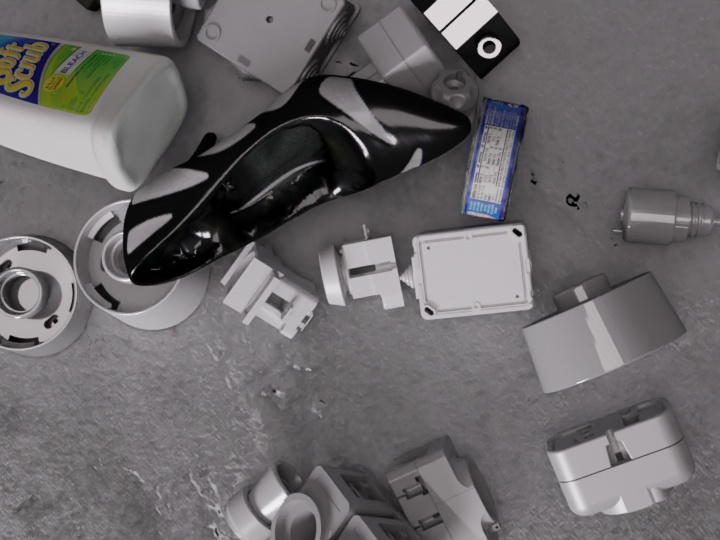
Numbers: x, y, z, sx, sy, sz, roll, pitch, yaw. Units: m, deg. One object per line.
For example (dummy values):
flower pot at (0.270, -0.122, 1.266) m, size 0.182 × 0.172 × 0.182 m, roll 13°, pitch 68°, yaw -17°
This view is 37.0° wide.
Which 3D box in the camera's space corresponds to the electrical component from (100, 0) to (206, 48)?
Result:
electrical component at (-0.143, -0.213, 0.782) m, size 0.060 × 0.108 × 0.108 m, roll 8°, pitch 97°, yaw 2°

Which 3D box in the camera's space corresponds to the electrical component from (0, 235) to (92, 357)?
electrical component at (-0.265, 0.020, 0.858) m, size 0.099 × 0.064 × 0.099 m, roll 0°, pitch 87°, yaw -1°

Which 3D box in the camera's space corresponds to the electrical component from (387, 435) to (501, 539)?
electrical component at (0.068, 0.177, 0.815) m, size 0.056 × 0.050 × 0.089 m, roll -27°, pitch 91°, yaw 11°

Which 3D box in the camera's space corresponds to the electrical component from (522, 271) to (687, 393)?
electrical component at (0.167, 0.037, 0.759) m, size 0.108 × 0.108 × 0.060 m, roll -25°, pitch 85°, yaw 11°

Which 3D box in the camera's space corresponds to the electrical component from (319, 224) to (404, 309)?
electrical component at (0.000, 0.000, 0.811) m, size 0.055 × 0.048 × 0.066 m, roll -11°, pitch 94°, yaw 2°

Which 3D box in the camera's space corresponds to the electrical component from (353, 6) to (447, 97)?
electrical component at (0.021, -0.137, 0.776) m, size 0.077 × 0.066 × 0.047 m, roll -35°, pitch 57°, yaw 11°

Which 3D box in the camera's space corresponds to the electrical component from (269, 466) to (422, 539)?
electrical component at (-0.037, 0.251, 0.800) m, size 0.105 × 0.060 × 0.186 m, roll 45°, pitch 109°, yaw 44°

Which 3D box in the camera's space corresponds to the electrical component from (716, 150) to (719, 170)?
electrical component at (0.281, -0.085, 0.734) m, size 0.056 × 0.089 × 0.050 m, roll 18°, pitch 98°, yaw 7°

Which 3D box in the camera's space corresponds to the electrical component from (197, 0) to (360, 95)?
electrical component at (-0.062, -0.184, 0.800) m, size 0.100 × 0.048 × 0.099 m, roll 34°, pitch 101°, yaw 5°

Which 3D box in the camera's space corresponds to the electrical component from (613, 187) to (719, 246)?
electrical component at (0.223, -0.037, 0.773) m, size 0.078 × 0.040 × 0.040 m, roll 5°, pitch 97°, yaw 8°

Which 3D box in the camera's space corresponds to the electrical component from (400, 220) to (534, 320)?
electrical component at (0.078, -0.001, 0.790) m, size 0.096 × 0.061 × 0.061 m, roll -6°, pitch 95°, yaw 10°

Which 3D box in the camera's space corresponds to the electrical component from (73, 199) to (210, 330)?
electrical component at (-0.171, -0.005, 0.840) m, size 0.099 × 0.064 × 0.099 m, roll -1°, pitch 82°, yaw 9°

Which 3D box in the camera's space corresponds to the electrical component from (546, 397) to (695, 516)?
electrical component at (0.192, 0.140, 0.790) m, size 0.095 × 0.054 × 0.059 m, roll -22°, pitch 92°, yaw 10°

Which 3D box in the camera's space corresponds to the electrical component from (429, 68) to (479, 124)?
electrical component at (0.066, -0.112, 0.764) m, size 0.035 × 0.061 × 0.035 m, roll -1°, pitch 56°, yaw 2°

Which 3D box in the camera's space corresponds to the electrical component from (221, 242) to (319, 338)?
electrical component at (-0.067, 0.016, 0.812) m, size 0.064 × 0.081 × 0.042 m, roll 34°, pitch 101°, yaw -19°

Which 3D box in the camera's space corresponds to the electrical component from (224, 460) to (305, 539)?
electrical component at (-0.072, 0.183, 0.841) m, size 0.055 × 0.045 × 0.045 m, roll -41°, pitch 89°, yaw 11°
